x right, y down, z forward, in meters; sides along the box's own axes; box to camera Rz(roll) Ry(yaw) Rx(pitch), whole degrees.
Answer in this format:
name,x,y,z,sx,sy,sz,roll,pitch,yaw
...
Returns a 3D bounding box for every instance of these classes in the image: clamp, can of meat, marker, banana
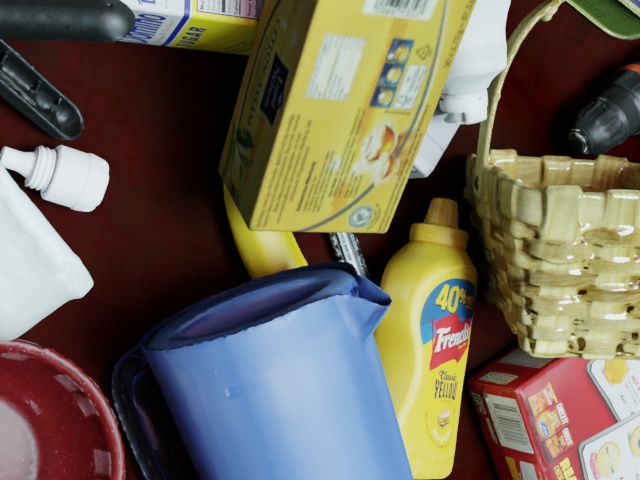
name,x,y,z,sx,sy,sz,roll,pitch,yaw
clamp,-0.192,-0.111,0.584,0.171,0.120,0.039,18,51,-9
can of meat,0.234,-0.217,0.832,0.102,0.058,0.084,29,79,-26
marker,0.013,-0.008,0.733,0.020,0.020,0.121,-25,103,-27
banana,-0.021,0.004,0.703,0.069,0.037,0.198,-24,103,-27

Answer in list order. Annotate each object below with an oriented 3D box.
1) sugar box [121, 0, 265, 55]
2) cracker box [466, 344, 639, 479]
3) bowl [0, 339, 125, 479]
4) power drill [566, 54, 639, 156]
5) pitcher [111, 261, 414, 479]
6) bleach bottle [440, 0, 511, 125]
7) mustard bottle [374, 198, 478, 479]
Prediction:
name,x,y,z,sx,sy,sz,roll,pitch,yaw
sugar box,-0.056,-0.140,0.649,0.175,0.093,0.048,-2,91,-29
cracker box,0.230,0.132,0.830,0.213,0.072,0.164,-29,106,-27
bowl,-0.194,0.132,0.597,0.161,0.055,0.162,-1,91,-30
power drill,0.293,-0.065,0.868,0.184,0.057,0.187,-36,108,-24
pitcher,-0.015,0.145,0.638,0.144,0.149,0.243,-22,100,-24
bleach bottle,0.085,-0.193,0.642,0.068,0.103,0.251,-13,112,-18
mustard bottle,0.071,0.066,0.739,0.096,0.058,0.191,17,81,-54
